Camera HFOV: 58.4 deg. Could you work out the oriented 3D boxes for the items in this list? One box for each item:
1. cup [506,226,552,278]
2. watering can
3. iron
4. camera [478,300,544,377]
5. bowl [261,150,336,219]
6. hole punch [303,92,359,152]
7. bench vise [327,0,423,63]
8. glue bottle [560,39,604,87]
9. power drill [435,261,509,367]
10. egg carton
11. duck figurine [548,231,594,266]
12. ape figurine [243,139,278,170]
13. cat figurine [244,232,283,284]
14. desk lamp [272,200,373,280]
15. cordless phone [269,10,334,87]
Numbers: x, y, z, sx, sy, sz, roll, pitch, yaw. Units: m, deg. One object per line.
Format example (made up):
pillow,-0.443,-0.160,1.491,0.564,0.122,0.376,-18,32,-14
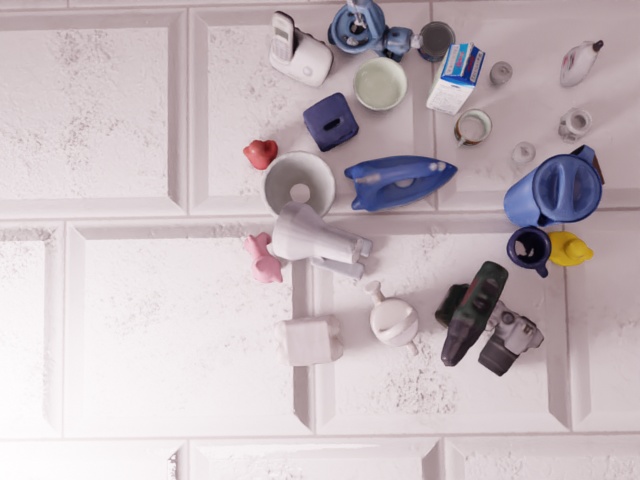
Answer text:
cup,0.454,0.030,1.254,0.091,0.095,0.118,-30,86,-1
watering can,0.152,0.168,1.201,0.173,0.194,0.101,35,88,3
iron,0.187,-0.141,1.246,0.258,0.141,0.119,-13,86,0
camera,0.392,0.217,1.241,0.143,0.101,0.137,35,88,3
bowl,-0.046,-0.111,1.282,0.167,0.075,0.167,0,86,1
hole punch,0.027,-0.263,1.282,0.108,0.091,0.101,-30,86,-1
bench vise,0.119,-0.470,1.228,0.207,0.220,0.121,-4,86,1
glue bottle,0.570,-0.394,1.239,0.037,0.173,0.078,5,86,2
power drill,0.304,0.152,1.192,0.075,0.208,0.230,30,87,3
egg carton,-0.025,0.223,1.263,0.150,0.069,0.107,-8,86,1
duck figurine,0.547,0.018,1.257,0.104,0.086,0.077,24,87,3
ape figurine,-0.135,-0.199,1.280,0.078,0.092,0.076,7,87,2
cat figurine,-0.126,0.044,1.252,0.067,0.118,0.128,-25,86,0
desk lamp,0.011,0.004,1.204,0.203,0.213,0.118,18,87,2
cordless phone,-0.043,-0.420,1.245,0.147,0.185,0.094,25,87,3
